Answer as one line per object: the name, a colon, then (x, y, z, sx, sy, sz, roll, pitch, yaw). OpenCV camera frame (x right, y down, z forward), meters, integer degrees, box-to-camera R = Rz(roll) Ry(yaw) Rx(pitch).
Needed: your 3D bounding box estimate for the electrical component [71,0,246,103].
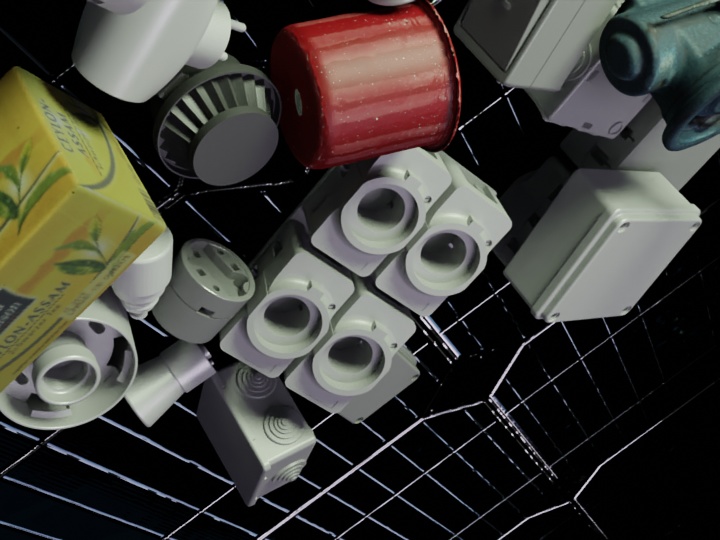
electrical component: (-0.092, -0.124, 0.539, 0.079, 0.044, 0.077, 8, 128, -48)

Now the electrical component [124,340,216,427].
electrical component: (-0.136, 0.075, 0.766, 0.065, 0.044, 0.044, -35, 149, -10)

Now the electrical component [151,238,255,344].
electrical component: (-0.104, 0.015, 0.703, 0.055, 0.055, 0.047, 7, 133, -47)

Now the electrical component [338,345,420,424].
electrical component: (-0.009, 0.069, 0.859, 0.078, 0.057, 0.113, -38, 148, 4)

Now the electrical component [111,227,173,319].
electrical component: (-0.137, 0.001, 0.666, 0.040, 0.040, 0.078, -18, 144, -26)

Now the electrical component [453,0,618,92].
electrical component: (0.103, -0.155, 0.662, 0.061, 0.061, 0.096, -3, 136, -41)

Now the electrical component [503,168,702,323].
electrical component: (0.181, -0.018, 0.804, 0.109, 0.056, 0.108, -2, 136, -41)

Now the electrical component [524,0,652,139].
electrical component: (0.170, -0.142, 0.752, 0.100, 0.048, 0.099, 6, 133, -44)

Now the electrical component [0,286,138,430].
electrical component: (-0.191, 0.051, 0.683, 0.099, 0.064, 0.099, -16, 131, -19)

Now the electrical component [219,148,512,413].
electrical component: (0.000, 0.000, 0.725, 0.105, 0.060, 0.186, 33, 109, -25)

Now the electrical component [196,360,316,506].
electrical component: (-0.080, 0.120, 0.820, 0.048, 0.099, 0.099, -24, 159, -26)

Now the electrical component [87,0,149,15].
electrical component: (-0.118, -0.147, 0.476, 0.047, 0.055, 0.055, 12, 125, -46)

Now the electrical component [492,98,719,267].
electrical component: (0.194, -0.072, 0.859, 0.105, 0.060, 0.186, 10, 127, -49)

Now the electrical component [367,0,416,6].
electrical component: (0.015, -0.179, 0.570, 0.044, 0.044, 0.065, -29, 143, -10)
